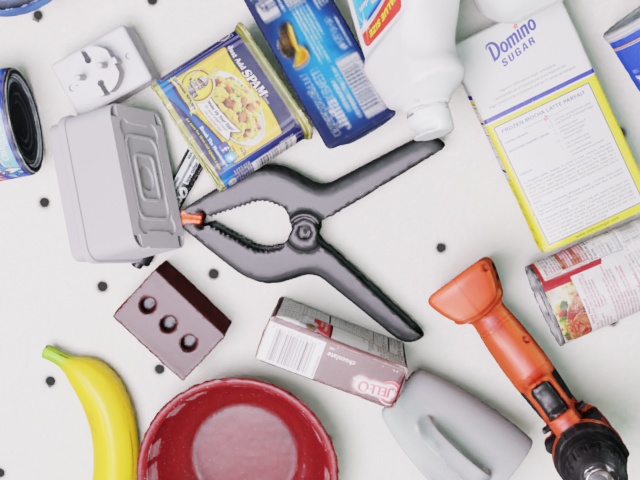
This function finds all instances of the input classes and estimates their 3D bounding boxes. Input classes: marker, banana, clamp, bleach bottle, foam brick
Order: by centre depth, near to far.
[{"bbox_3d":[0.059,-0.197,0.755,0.067,0.103,0.251,-6,80,-37],"label":"bleach bottle"},{"bbox_3d":[-0.006,0.001,0.845,0.210,0.036,0.164,-1,98,6],"label":"clamp"},{"bbox_3d":[-0.117,0.063,0.853,0.078,0.051,0.053,43,97,-3],"label":"foam brick"},{"bbox_3d":[-0.119,-0.030,0.857,0.020,0.020,0.121,29,98,-1],"label":"marker"},{"bbox_3d":[-0.181,0.180,0.883,0.070,0.037,0.198,-3,97,22],"label":"banana"}]

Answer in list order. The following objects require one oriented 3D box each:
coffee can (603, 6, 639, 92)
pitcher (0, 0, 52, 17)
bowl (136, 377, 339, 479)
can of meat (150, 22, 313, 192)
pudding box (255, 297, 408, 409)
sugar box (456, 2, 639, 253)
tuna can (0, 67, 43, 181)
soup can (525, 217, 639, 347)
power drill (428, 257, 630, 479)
[{"bbox_3d":[0.288,-0.119,0.780,0.103,0.103,0.140,-33,95,7],"label":"coffee can"},{"bbox_3d":[-0.214,-0.252,0.779,0.243,0.145,0.149,9,132,-1],"label":"pitcher"},{"bbox_3d":[-0.064,0.183,0.865,0.162,0.055,0.162,0,98,3],"label":"bowl"},{"bbox_3d":[-0.068,-0.099,0.813,0.084,0.057,0.102,-34,87,-4],"label":"can of meat"},{"bbox_3d":[0.011,0.086,0.830,0.113,0.090,0.039,22,97,0],"label":"pudding box"},{"bbox_3d":[0.175,-0.088,0.820,0.093,0.048,0.176,-25,92,6],"label":"sugar box"},{"bbox_3d":[-0.243,-0.089,0.822,0.034,0.086,0.086,-10,97,2],"label":"tuna can"},{"bbox_3d":[0.218,0.031,0.822,0.102,0.068,0.068,-24,96,5],"label":"soup can"},{"bbox_3d":[0.155,0.102,0.787,0.057,0.184,0.187,-36,85,6],"label":"power drill"}]
